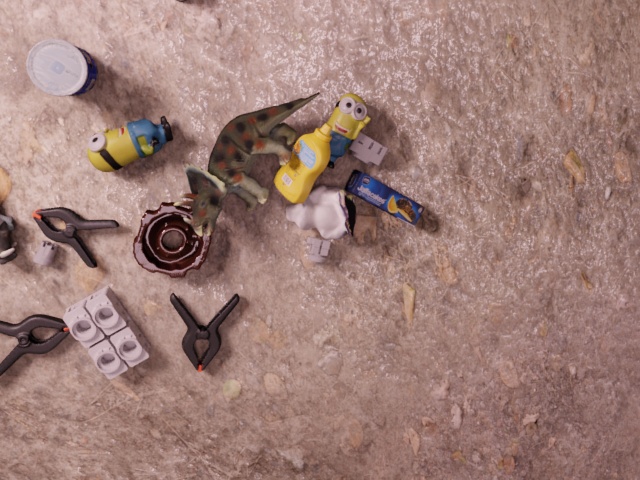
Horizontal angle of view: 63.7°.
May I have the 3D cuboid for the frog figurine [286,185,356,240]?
[{"bbox_3d":[0.004,-0.063,1.257,0.159,0.125,0.135,-7,120,23],"label":"frog figurine"}]
